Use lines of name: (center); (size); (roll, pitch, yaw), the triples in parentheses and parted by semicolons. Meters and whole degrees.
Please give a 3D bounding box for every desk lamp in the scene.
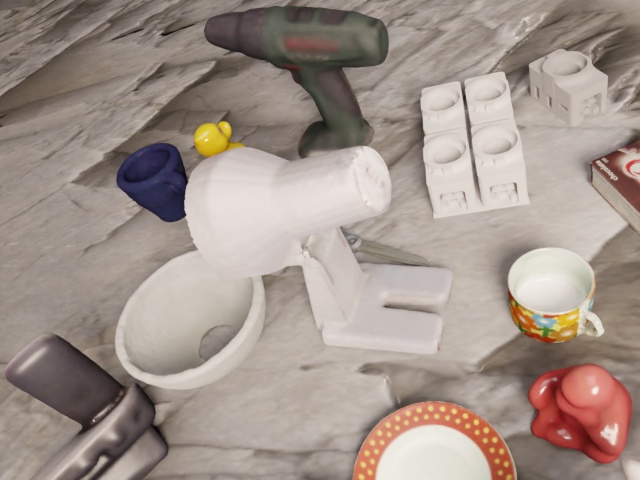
desk lamp: (0.005, 0.002, 0.538); (0.202, 0.214, 0.118); (1, 50, 24)

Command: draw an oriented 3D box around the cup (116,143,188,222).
cup: (-0.205, -0.067, 0.778); (0.117, 0.095, 0.092); (21, 60, 36)

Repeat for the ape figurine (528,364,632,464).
ape figurine: (0.199, 0.122, 0.430); (0.076, 0.092, 0.077); (-25, 44, 1)

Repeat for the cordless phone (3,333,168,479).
cordless phone: (-0.237, 0.168, 0.510); (0.093, 0.185, 0.148); (25, 63, 38)

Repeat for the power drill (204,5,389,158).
power drill: (-0.015, -0.207, 0.743); (0.229, 0.209, 0.075); (-1, 50, 23)

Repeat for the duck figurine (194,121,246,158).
duck figurine: (-0.150, -0.121, 0.810); (0.077, 0.086, 0.105); (11, 55, 31)

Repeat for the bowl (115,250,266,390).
bowl: (-0.125, 0.093, 0.610); (0.167, 0.075, 0.167); (-12, 46, 13)

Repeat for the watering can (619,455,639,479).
watering can: (0.160, 0.202, 0.300); (0.100, 0.194, 0.173); (-8, 47, 17)
